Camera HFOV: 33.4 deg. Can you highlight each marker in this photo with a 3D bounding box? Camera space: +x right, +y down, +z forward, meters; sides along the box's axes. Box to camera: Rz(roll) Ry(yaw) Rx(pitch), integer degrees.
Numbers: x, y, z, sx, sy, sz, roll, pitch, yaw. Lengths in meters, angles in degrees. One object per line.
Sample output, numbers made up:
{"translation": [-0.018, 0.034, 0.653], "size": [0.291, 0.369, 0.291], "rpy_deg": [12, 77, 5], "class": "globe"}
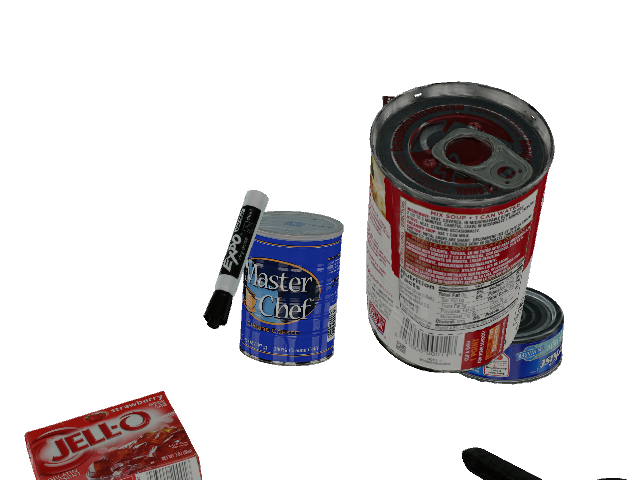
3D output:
{"translation": [-0.067, 0.015, 0.844], "size": [0.020, 0.121, 0.020], "rpy_deg": [13, -28, 7], "class": "marker"}

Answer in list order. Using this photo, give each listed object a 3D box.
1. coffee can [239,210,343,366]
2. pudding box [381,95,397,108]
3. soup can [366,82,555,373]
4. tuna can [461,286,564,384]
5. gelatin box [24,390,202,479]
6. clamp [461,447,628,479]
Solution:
{"translation": [-0.031, 0.048, 1.122], "size": [0.103, 0.140, 0.103], "rpy_deg": [4, 14, -1], "class": "coffee can"}
{"translation": [0.099, -0.080, 0.954], "size": [0.090, 0.039, 0.113], "rpy_deg": [3, 44, -3], "class": "pudding box"}
{"translation": [0.053, -0.002, 0.428], "size": [0.068, 0.068, 0.102], "rpy_deg": [0, -44, 1], "class": "soup can"}
{"translation": [0.125, 0.062, 0.738], "size": [0.086, 0.034, 0.086], "rpy_deg": [-1, 25, 0], "class": "tuna can"}
{"translation": [-0.122, 0.128, 0.625], "size": [0.089, 0.030, 0.073], "rpy_deg": [-14, 27, -18], "class": "gelatin box"}
{"translation": [0.197, 0.237, 0.860], "size": [0.210, 0.036, 0.164], "rpy_deg": [1, 35, 24], "class": "clamp"}
